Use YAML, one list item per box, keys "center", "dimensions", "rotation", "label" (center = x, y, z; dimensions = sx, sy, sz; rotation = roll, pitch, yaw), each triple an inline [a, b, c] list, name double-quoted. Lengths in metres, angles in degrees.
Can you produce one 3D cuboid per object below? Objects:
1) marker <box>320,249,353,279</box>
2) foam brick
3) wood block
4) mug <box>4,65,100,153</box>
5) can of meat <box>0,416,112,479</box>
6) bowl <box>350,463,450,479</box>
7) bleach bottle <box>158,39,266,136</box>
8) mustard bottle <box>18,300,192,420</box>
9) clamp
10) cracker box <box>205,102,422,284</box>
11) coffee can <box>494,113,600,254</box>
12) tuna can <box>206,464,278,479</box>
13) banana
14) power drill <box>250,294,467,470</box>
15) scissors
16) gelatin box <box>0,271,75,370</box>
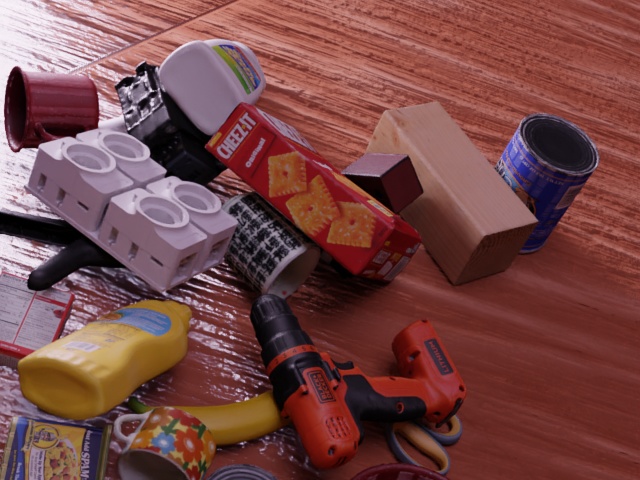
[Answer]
- center: [-0.008, 0.001, 1.190]
  dimensions: [0.121, 0.020, 0.020]
  rotation: [40, 46, 15]
  label: "marker"
- center: [0.070, -0.066, 1.231]
  dimensions: [0.051, 0.053, 0.078]
  rotation: [-38, 25, -28]
  label: "foam brick"
- center: [0.149, -0.058, 1.263]
  dimensions: [0.090, 0.090, 0.206]
  rotation: [-15, 56, -33]
  label: "wood block"
- center: [-0.283, -0.132, 1.142]
  dimensions: [0.081, 0.093, 0.117]
  rotation: [-1, 33, -31]
  label: "mug"
- center: [-0.222, 0.199, 0.884]
  dimensions: [0.084, 0.057, 0.102]
  rotation: [10, 45, -12]
  label: "can of meat"
- center: [0.076, 0.280, 0.938]
  dimensions: [0.162, 0.055, 0.162]
  rotation: [12, 45, -13]
  label: "bowl"
- center: [-0.112, -0.194, 1.239]
  dimensions: [0.102, 0.068, 0.250]
  rotation: [53, 14, -12]
  label: "bleach bottle"
- center: [-0.177, 0.099, 0.976]
  dimensions: [0.096, 0.058, 0.191]
  rotation: [6, 20, 27]
  label: "mustard bottle"
- center: [-0.234, 0.008, 1.057]
  dimensions: [0.171, 0.039, 0.120]
  rotation: [-2, 41, -30]
  label: "clamp"
- center: [0.000, -0.048, 1.144]
  dimensions: [0.214, 0.072, 0.164]
  rotation: [41, 7, 16]
  label: "cracker box"
- center: [0.256, -0.067, 1.280]
  dimensions: [0.102, 0.140, 0.103]
  rotation: [12, 46, -13]
  label: "coffee can"
- center: [-0.068, 0.240, 0.928]
  dimensions: [0.086, 0.034, 0.086]
  rotation: [12, 45, -13]
  label: "tuna can"
- center: [-0.076, 0.158, 0.999]
  dimensions: [0.197, 0.037, 0.070]
  rotation: [-4, 52, -27]
  label: "banana"
- center: [0.036, 0.124, 1.029]
  dimensions: [0.187, 0.057, 0.184]
  rotation: [-5, 55, -33]
  label: "power drill"
- center: [0.064, 0.156, 1.077]
  dimensions: [0.096, 0.016, 0.202]
  rotation: [-26, 64, -41]
  label: "scissors"
- center: [-0.277, 0.078, 0.993]
  dimensions: [0.073, 0.030, 0.089]
  rotation: [17, 44, -6]
  label: "gelatin box"
